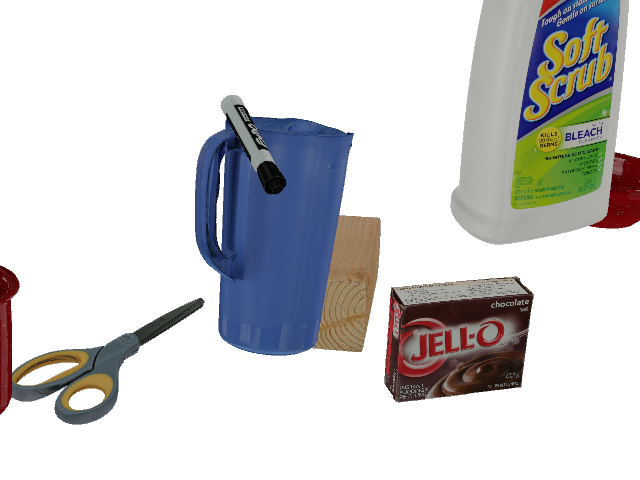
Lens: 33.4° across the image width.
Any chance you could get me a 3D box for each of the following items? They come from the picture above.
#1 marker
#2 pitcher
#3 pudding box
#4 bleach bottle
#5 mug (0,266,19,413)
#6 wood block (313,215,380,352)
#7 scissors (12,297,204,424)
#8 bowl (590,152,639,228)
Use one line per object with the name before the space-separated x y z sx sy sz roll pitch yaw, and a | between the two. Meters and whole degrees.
marker | -0.055 -0.078 0.868 0.020 0.020 0.121 0 40 -28
pitcher | -0.053 -0.007 1.120 0.149 0.243 0.145 7 12 2
pudding box | 0.111 0.079 0.865 0.113 0.090 0.039 -6 28 -15
bleach bottle | 0.134 -0.126 0.640 0.102 0.251 0.068 -11 30 -16
mug | -0.237 0.067 0.636 0.093 0.081 0.117 19 25 36
wood block | 0.020 0.047 1.304 0.091 0.090 0.206 4 23 6
scissors | -0.160 0.101 0.897 0.201 0.016 0.096 -18 39 -34
bowl | 0.290 -0.053 1.125 0.162 0.055 0.162 6 20 -2
